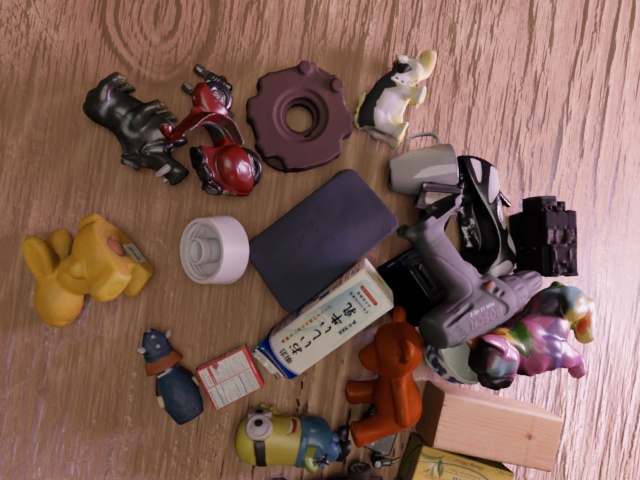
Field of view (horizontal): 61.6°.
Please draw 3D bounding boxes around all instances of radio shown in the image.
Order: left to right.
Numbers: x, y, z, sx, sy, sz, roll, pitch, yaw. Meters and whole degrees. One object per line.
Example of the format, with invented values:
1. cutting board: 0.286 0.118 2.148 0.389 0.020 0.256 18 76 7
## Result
1. radio: -0.002 -0.003 0.862 0.229 0.073 0.131 -39 94 -7

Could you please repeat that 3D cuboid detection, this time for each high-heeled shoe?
1. high-heeled shoe: 0.248 -0.015 0.879 0.145 0.086 0.248 32 67 -27

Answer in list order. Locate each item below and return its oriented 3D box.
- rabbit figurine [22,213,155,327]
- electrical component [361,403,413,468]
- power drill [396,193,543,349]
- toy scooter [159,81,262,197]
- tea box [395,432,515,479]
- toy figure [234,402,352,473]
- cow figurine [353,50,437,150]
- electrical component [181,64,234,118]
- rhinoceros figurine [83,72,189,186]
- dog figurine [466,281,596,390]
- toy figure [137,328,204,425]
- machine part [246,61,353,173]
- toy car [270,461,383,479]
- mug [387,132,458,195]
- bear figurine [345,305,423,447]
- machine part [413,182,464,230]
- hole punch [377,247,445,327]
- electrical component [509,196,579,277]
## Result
1. rabbit figurine: -0.364 0.053 0.795 0.173 0.122 0.162 -43 93 13
2. electrical component: 0.103 0.322 0.891 0.078 0.045 0.102 28 86 -9
3. power drill: 0.216 0.038 0.799 0.232 0.086 0.207 -32 101 -25
4. toy scooter: -0.168 -0.140 0.804 0.135 0.075 0.183 -33 109 -46
5. tea box: 0.223 0.398 0.897 0.170 0.068 0.098 18 87 -8
6. toy figure: -0.045 0.322 0.854 0.180 0.082 0.089 13 87 -10
7. cow figurine: 0.124 -0.243 0.881 0.098 0.068 0.167 25 85 6
8. electrical component: -0.171 -0.235 0.861 0.094 0.021 0.063 34 86 -6
9. rhinoceros figurine: -0.275 -0.166 0.822 0.190 0.073 0.112 42 84 -6
10. dog figurine: 0.323 0.147 0.861 0.219 0.108 0.191 14 86 -24
11. toy figure: -0.236 0.210 0.838 0.058 0.064 0.154 -28 89 31
12. machine part: -0.033 -0.195 0.864 0.179 0.056 0.179 0 92 -7
13. toy car: 0.005 0.417 0.874 0.202 0.053 0.089 -12 97 -3
14. mug: 0.163 -0.123 0.881 0.107 0.081 0.109 -8 84 -1
15. bear figurine: 0.093 0.203 0.806 0.132 0.120 0.195 -12 127 4
16. machine part: 0.185 -0.032 0.873 0.084 0.039 0.138 -1 123 -8
17. hole punch: 0.156 0.073 0.871 0.092 0.116 0.142 -43 100 -35
18. electrical component: 0.368 -0.006 0.890 0.058 0.115 0.134 -2 88 -12
